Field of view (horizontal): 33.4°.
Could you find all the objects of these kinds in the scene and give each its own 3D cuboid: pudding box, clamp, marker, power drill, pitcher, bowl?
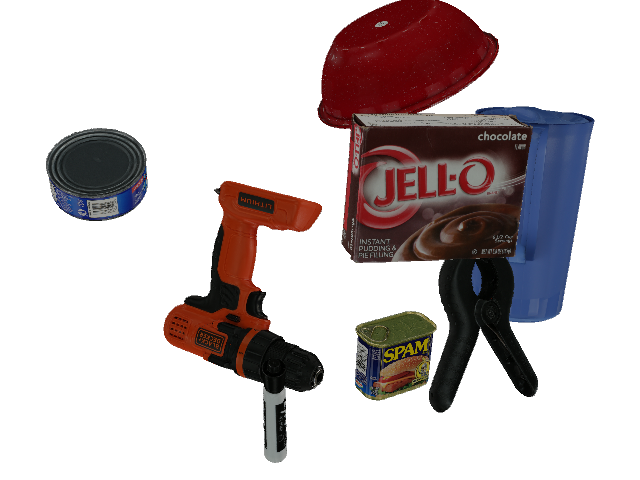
[{"bbox_3d":[0.073,-0.035,0.682,0.113,0.090,0.039,-3,24,-15],"label":"pudding box"},{"bbox_3d":[0.137,0.073,0.966,0.120,0.171,0.039,-14,2,-38],"label":"clamp"},{"bbox_3d":[-0.036,0.133,0.834,0.020,0.020,0.121,0,-44,-2],"label":"marker"},{"bbox_3d":[-0.060,0.044,1.066,0.185,0.187,0.057,17,1,26],"label":"power drill"},{"bbox_3d":[0.235,-0.030,1.234,0.149,0.243,0.145,-6,17,-32],"label":"pitcher"},{"bbox_3d":[0.062,-0.157,0.884,0.162,0.055,0.162,-21,26,11],"label":"bowl"}]

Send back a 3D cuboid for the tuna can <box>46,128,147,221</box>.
[{"bbox_3d":[-0.194,-0.057,0.933,0.086,0.086,0.034,0,-42,-4],"label":"tuna can"}]

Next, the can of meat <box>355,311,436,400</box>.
[{"bbox_3d":[0.093,0.146,1.346,0.101,0.084,0.058,-12,29,-29],"label":"can of meat"}]
